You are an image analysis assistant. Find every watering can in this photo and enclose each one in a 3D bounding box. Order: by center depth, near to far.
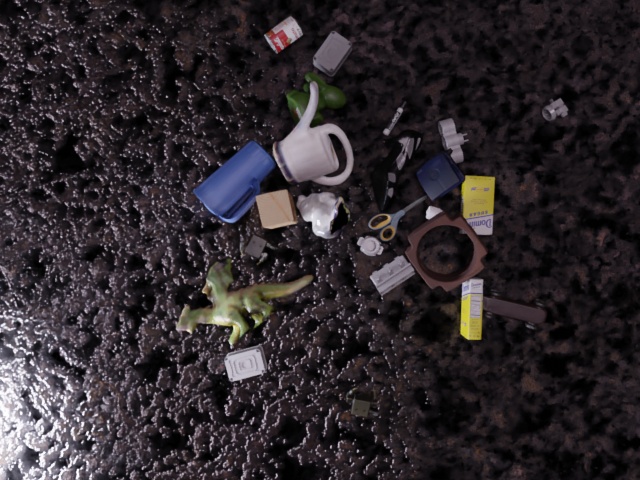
[{"bbox_3d":[-0.036,-0.283,1.493,0.223,0.106,0.340,-18,130,12],"label":"watering can"}]

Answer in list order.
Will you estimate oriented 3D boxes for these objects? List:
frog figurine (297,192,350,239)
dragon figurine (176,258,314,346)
[{"bbox_3d":[0.005,-0.079,1.561,0.160,0.123,0.136,12,99,38],"label":"frog figurine"},{"bbox_3d":[-0.245,0.158,1.551,0.412,0.121,0.244,-38,79,-9],"label":"dragon figurine"}]
